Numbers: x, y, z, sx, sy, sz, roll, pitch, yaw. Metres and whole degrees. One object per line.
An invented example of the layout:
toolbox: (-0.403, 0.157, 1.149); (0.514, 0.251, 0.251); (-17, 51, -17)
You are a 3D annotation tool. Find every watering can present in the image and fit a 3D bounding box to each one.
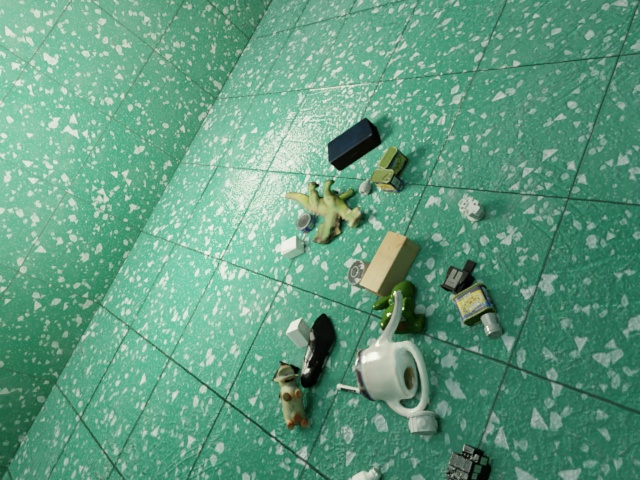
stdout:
watering can: (0.200, 0.338, 1.497); (0.222, 0.351, 0.104); (-21, -15, 37)

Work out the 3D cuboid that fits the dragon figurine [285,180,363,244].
dragon figurine: (0.006, -0.104, 2.061); (0.408, 0.246, 0.121); (-7, -23, 38)
